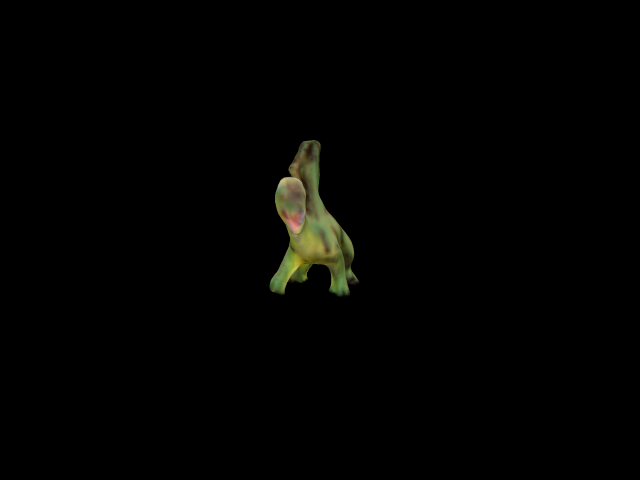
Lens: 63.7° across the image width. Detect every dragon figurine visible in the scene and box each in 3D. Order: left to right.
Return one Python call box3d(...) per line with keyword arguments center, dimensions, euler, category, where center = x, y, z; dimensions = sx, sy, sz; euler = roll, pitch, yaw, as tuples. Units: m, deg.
box3d(center=(0.003, -0.043, 0.850), dimensions=(0.122, 0.241, 0.413), euler=(2, 9, 11), category="dragon figurine")
